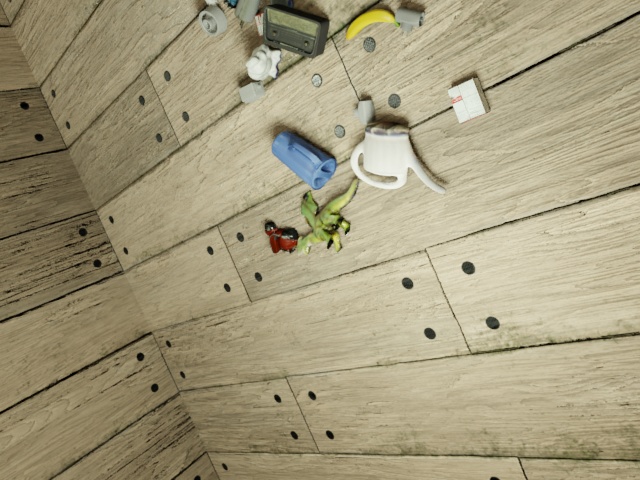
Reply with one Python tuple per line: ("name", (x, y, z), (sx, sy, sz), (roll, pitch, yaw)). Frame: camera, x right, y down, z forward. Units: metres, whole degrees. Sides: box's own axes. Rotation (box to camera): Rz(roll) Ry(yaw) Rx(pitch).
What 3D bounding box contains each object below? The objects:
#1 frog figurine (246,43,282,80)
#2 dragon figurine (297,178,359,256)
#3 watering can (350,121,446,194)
("frog figurine", (-0.225, -0.646, 1.879), (0.124, 0.161, 0.134), (50, 131, 13))
("dragon figurine", (0.006, -0.098, 1.957), (0.246, 0.123, 0.403), (37, 118, 33))
("watering can", (0.253, -0.270, 1.678), (0.349, 0.105, 0.221), (14, 115, 30))
